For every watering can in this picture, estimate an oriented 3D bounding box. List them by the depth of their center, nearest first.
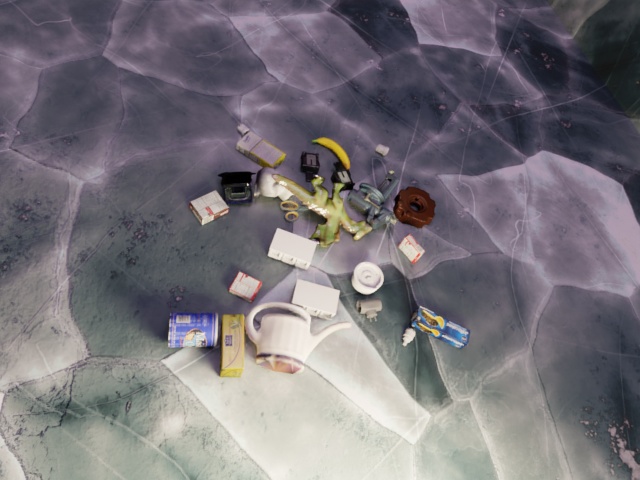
[{"bbox_3d":[-0.071,0.312,1.621,0.347,0.229,0.102,13,-33,-9],"label":"watering can"}]

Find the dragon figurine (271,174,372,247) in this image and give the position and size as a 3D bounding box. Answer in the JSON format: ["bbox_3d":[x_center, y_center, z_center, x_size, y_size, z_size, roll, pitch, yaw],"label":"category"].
[{"bbox_3d":[0.006,-0.095,1.884,0.409,0.247,0.120,10,-28,-24],"label":"dragon figurine"}]

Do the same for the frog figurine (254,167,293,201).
[{"bbox_3d":[-0.160,-0.205,1.918,0.159,0.121,0.139,6,20,-5],"label":"frog figurine"}]
